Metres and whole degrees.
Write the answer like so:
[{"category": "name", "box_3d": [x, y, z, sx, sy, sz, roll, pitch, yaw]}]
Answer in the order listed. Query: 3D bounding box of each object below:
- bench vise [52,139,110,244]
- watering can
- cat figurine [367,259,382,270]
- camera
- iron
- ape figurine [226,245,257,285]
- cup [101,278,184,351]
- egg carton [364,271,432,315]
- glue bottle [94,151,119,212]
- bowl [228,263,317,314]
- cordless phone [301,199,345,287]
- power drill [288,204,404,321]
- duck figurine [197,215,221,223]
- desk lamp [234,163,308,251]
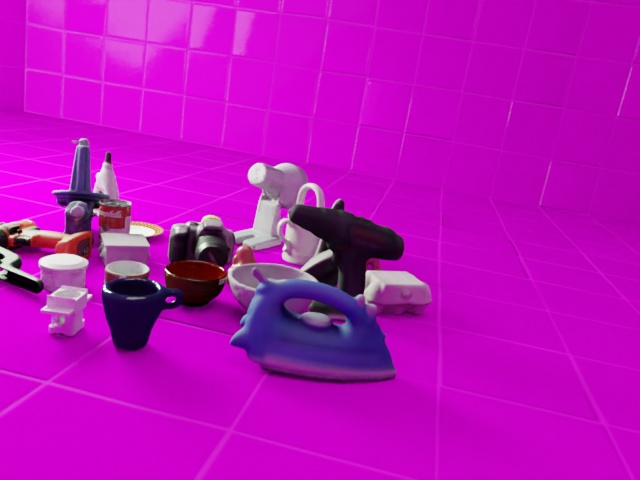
[{"category": "bench vise", "box_3d": [-0.523, -0.108, 1.282, 0.122, 0.220, 0.206, -3, 19, -38]}, {"category": "watering can", "box_3d": [-0.025, -0.042, 1.391, 0.100, 0.194, 0.173, 17, 17, 28]}, {"category": "cat figurine", "box_3d": [0.131, 0.016, 1.416, 0.067, 0.118, 0.127, 7, 15, -9]}, {"category": "camera", "box_3d": [-0.252, 0.010, 1.239, 0.143, 0.101, 0.136, 5, 15, -16]}, {"category": "iron", "box_3d": [0.001, 0.127, 0.877, 0.258, 0.141, 0.118, 9, 15, 0]}, {"category": "ape figurine", "box_3d": [-0.153, 0.054, 1.151, 0.078, 0.092, 0.075, -6, 21, -45]}, {"category": "cup", "box_3d": [-0.266, 0.113, 0.855, 0.118, 0.095, 0.091, 2, 16, -25]}, {"category": "egg carton", "box_3d": [0.150, 0.109, 1.176, 0.151, 0.069, 0.107, 3, 16, -23]}, {"category": "glue bottle", "box_3d": [-0.553, -0.143, 1.485, 0.078, 0.173, 0.037, 17, 17, 26]}, {"category": "bowl", "box_3d": [-0.087, 0.102, 1.047, 0.167, 0.075, 0.167, 9, 15, -2]}, {"category": "cordless phone", "box_3d": [0.012, 0.004, 1.255, 0.094, 0.185, 0.148, 11, 15, 7]}, {"category": "power drill", "box_3d": [0.040, 0.044, 1.079, 0.230, 0.208, 0.075, 5, 15, -16]}, {"category": "duck figurine", "box_3d": [-0.255, -0.015, 1.360, 0.104, 0.086, 0.077, 7, 15, -8]}, {"category": "desk lamp", "box_3d": [-0.131, -0.096, 1.487, 0.117, 0.213, 0.204, 17, 17, 27]}]
